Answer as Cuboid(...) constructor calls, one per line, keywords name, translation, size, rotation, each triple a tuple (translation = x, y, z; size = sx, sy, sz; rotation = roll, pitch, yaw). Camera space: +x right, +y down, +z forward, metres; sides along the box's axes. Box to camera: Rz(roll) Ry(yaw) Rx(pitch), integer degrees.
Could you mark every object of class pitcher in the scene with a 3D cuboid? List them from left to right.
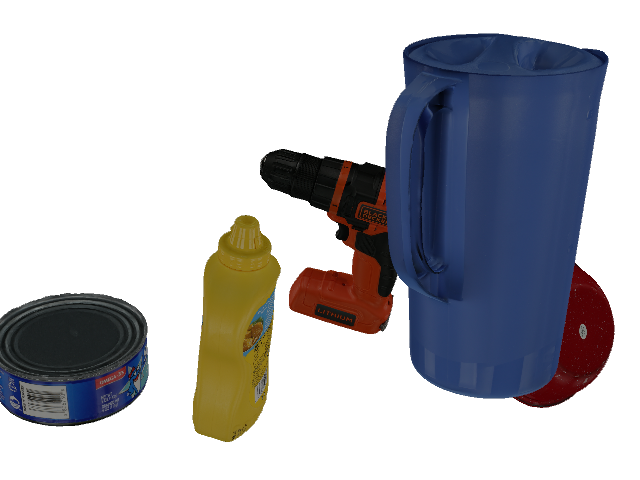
Cuboid(name="pitcher", translation=(0.112, -0.015, 0.736), size=(0.149, 0.243, 0.145), rotation=(0, 21, -2))

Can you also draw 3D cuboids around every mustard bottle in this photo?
Cuboid(name="mustard bottle", translation=(-0.066, 0.064, 0.860), size=(0.058, 0.192, 0.096), rotation=(16, 35, 11))

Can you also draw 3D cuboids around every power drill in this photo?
Cuboid(name="power drill", translation=(0.020, 0.002, 1.041), size=(0.184, 0.057, 0.188), rotation=(18, -44, 3))

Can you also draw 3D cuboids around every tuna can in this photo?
Cuboid(name="tuna can", translation=(-0.138, 0.065, 0.590), size=(0.086, 0.034, 0.086), rotation=(1, 28, -1))

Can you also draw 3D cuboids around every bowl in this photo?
Cuboid(name="bowl", translation=(0.242, 0.090, 1.070), size=(0.161, 0.162, 0.055), rotation=(0, -1, -32))
